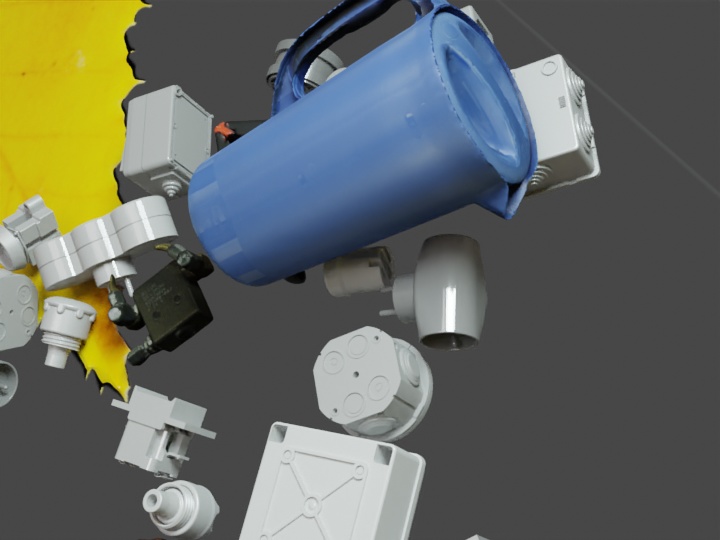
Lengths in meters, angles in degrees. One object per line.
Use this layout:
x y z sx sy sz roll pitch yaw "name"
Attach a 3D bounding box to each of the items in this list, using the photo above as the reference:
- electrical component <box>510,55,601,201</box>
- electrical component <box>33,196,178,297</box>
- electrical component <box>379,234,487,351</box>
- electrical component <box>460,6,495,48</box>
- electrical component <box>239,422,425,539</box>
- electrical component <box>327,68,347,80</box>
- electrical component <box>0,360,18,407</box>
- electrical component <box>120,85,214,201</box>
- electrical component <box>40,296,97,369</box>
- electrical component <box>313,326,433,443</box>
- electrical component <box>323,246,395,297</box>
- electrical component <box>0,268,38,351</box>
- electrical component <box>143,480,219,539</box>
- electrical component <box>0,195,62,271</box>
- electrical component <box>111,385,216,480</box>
0.125 -0.105 0.810 0.100 0.048 0.099 -16 63 23 "electrical component"
-0.223 -0.007 0.963 0.138 0.052 0.073 -23 84 19 "electrical component"
0.050 0.019 0.799 0.079 0.044 0.077 -9 65 26 "electrical component"
0.069 -0.162 0.868 0.077 0.047 0.065 -19 61 22 "electrical component"
-0.021 0.172 0.765 0.109 0.056 0.108 6 72 31 "electrical component"
0.000 -0.140 0.893 0.048 0.066 0.055 -27 40 -26 "electrical component"
-0.364 0.115 0.992 0.077 0.044 0.079 10 74 32 "electrical component"
-0.176 -0.107 0.973 0.061 0.062 0.096 -13 63 24 "electrical component"
-0.266 0.057 0.963 0.048 0.048 0.062 8 80 32 "electrical component"
0.009 0.084 0.790 0.080 0.051 0.080 -12 63 25 "electrical component"
0.000 0.000 0.840 0.046 0.040 0.040 -5 66 22 "electrical component"
-0.340 0.036 0.992 0.051 0.080 0.080 7 72 27 "electrical component"
-0.141 0.182 0.824 0.043 0.062 0.043 -12 64 25 "electrical component"
-0.317 -0.030 1.015 0.048 0.066 0.055 26 50 35 "electrical component"
-0.164 0.133 0.872 0.081 0.042 0.063 12 76 33 "electrical component"
